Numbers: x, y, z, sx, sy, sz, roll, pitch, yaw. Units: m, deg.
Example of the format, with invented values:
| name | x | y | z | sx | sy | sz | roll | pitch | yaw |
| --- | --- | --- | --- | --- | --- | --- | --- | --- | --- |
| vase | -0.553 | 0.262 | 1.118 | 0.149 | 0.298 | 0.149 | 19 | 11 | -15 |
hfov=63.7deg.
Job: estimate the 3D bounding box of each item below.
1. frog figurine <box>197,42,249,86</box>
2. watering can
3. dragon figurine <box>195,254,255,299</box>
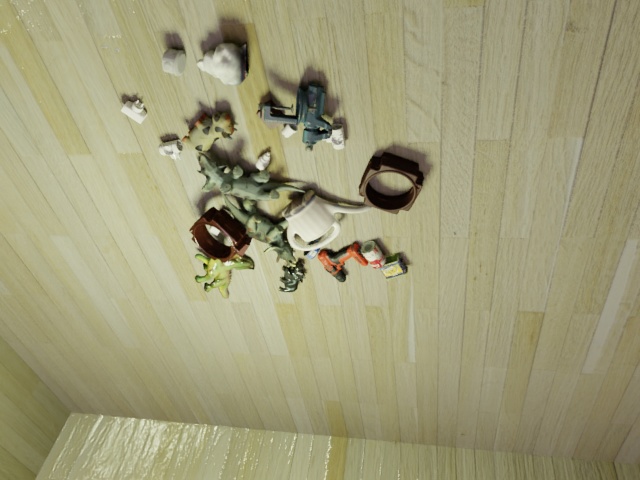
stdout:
| name | x | y | z | sx | sy | sz | roll | pitch | yaw |
| --- | --- | --- | --- | --- | --- | --- | --- | --- | --- |
| frog figurine | -0.303 | -0.541 | 1.588 | 0.159 | 0.125 | 0.134 | -1 | 153 | -2 |
| watering can | 0.006 | -0.098 | 1.955 | 0.345 | 0.106 | 0.222 | -35 | 112 | 14 |
| dragon figurine | -0.407 | 0.142 | 2.284 | 0.242 | 0.125 | 0.402 | -12 | 145 | 14 |
